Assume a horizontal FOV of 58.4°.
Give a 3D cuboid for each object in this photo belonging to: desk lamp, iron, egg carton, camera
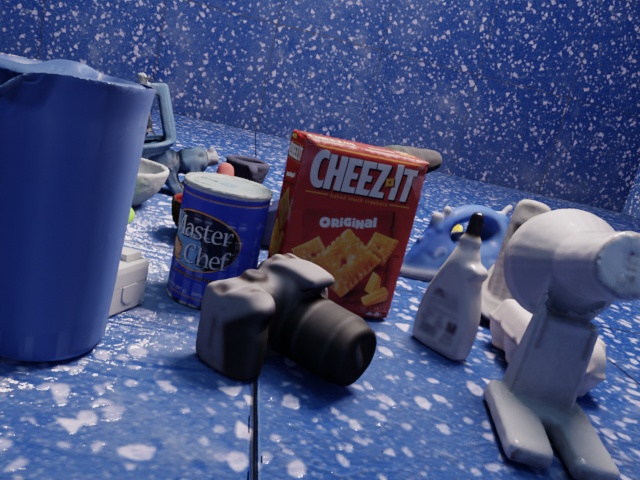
[{"bbox_3d":[0.242,0.081,0.552,0.118,0.213,0.203,14,15,2],"label":"desk lamp"},{"bbox_3d":[0.249,-0.002,1.017,0.259,0.141,0.118,2,18,-37],"label":"iron"},{"bbox_3d":[0.273,0.127,0.697,0.107,0.069,0.150,11,15,-9],"label":"egg carton"},{"bbox_3d":[-0.022,0.078,0.551,0.136,0.101,0.144,24,18,36],"label":"camera"}]

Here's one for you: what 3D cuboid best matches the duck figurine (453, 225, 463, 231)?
[{"bbox_3d":[0.250,-0.009,1.155,0.105,0.086,0.077,0,20,-43],"label":"duck figurine"}]

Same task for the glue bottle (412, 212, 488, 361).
[{"bbox_3d":[0.165,0.051,0.679,0.037,0.173,0.077,1,19,-40],"label":"glue bottle"}]

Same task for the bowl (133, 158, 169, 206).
[{"bbox_3d":[-0.347,-0.099,0.979,0.167,0.075,0.167,13,15,-3],"label":"bowl"}]

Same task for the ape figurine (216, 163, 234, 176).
[{"bbox_3d":[-0.185,-0.104,1.107,0.077,0.092,0.076,15,15,7],"label":"ape figurine"}]

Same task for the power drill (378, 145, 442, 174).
[{"bbox_3d":[0.101,-0.065,0.987,0.230,0.208,0.075,2,18,-37],"label":"power drill"}]

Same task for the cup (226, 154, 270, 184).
[{"bbox_3d":[-0.154,-0.120,1.190,0.092,0.095,0.117,8,16,-21],"label":"cup"}]

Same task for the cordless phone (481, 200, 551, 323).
[{"bbox_3d":[0.313,0.046,0.808,0.147,0.185,0.094,19,15,19],"label":"cordless phone"}]

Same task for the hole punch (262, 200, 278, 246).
[{"bbox_3d":[-0.079,-0.039,0.960,0.101,0.091,0.109,14,15,4],"label":"hole punch"}]

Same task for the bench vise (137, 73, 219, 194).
[{"bbox_3d":[-0.305,-0.204,1.120,0.208,0.220,0.121,1,19,-39],"label":"bench vise"}]
